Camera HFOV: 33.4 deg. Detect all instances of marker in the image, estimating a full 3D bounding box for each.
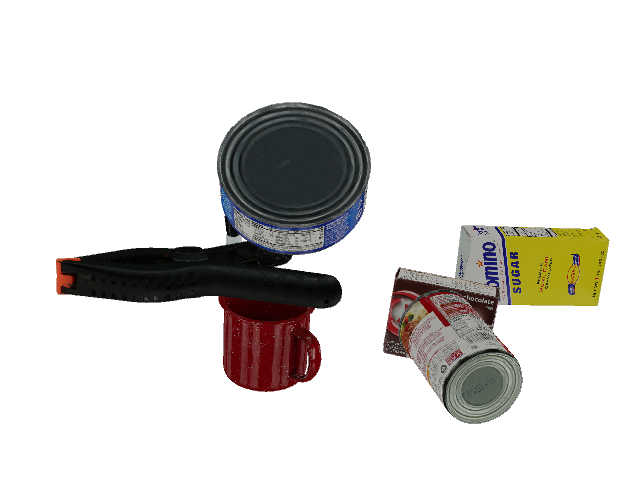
[{"bbox_3d":[-0.098,0.019,1.212,0.020,0.121,0.020,0,33,0],"label":"marker"}]

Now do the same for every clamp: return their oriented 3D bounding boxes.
[{"bbox_3d":[-0.093,0.026,0.820,0.209,0.036,0.165,-3,12,-21],"label":"clamp"}]

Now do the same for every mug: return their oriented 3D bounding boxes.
[{"bbox_3d":[-0.043,0.095,1.017,0.117,0.081,0.093,25,32,37],"label":"mug"}]

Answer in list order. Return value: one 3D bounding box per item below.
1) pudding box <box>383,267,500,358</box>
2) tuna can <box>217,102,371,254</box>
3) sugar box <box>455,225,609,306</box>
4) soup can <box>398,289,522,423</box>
[{"bbox_3d":[0.129,0.084,1.142,0.113,0.090,0.039,10,23,7],"label":"pudding box"},{"bbox_3d":[-0.015,-0.035,0.605,0.086,0.086,0.034,0,-33,-2],"label":"tuna can"},{"bbox_3d":[0.256,0.032,1.306,0.176,0.093,0.048,0,21,-10],"label":"sugar box"},{"bbox_3d":[0.112,0.092,0.860,0.068,0.068,0.102,0,25,-18],"label":"soup can"}]
